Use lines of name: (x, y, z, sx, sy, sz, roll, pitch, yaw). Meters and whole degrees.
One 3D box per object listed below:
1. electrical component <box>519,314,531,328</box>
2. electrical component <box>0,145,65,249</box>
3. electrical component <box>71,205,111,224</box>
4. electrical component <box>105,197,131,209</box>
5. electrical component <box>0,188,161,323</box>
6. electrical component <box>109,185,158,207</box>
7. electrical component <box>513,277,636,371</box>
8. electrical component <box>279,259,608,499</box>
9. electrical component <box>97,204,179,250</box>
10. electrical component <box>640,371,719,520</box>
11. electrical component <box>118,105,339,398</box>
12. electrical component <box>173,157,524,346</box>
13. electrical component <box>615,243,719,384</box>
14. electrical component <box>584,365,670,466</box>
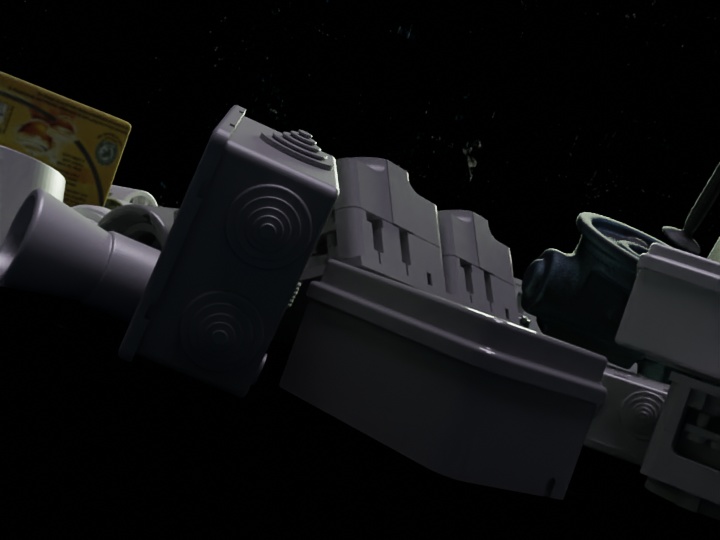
electrical component: (0.076, 0.051, 0.746, 0.061, 0.061, 0.096, 20, 0, 14)
electrical component: (-0.194, -0.030, 0.522, 0.099, 0.064, 0.099, 11, -11, 2)
electrical component: (-0.148, -0.015, 0.581, 0.040, 0.040, 0.078, 20, 0, -5)
electrical component: (-0.145, -0.018, 0.765, 0.079, 0.044, 0.077, 20, 1, 25)
electrical component: (-0.117, -0.002, 0.461, 0.065, 0.044, 0.044, 25, -2, -27)
electrical component: (-0.189, -0.038, 0.818, 0.047, 0.055, 0.055, 16, -1, 26)
electrical component: (0.166, 0.066, 0.952, 0.186, 0.060, 0.105, 19, -18, -7)
electrical component: (0.032, 0.041, 0.431, 0.078, 0.057, 0.113, 19, 0, -41)
electrical component: (-0.106, -0.006, 0.554, 0.055, 0.055, 0.047, 20, 4, 24)
electrical component: (0.223, 0.105, 0.573, 0.105, 0.060, 0.186, 20, 1, 27)
electrical component: (-0.046, -0.009, 0.406, 0.048, 0.099, 0.099, 24, 12, -8)
electrical component: (0.000, 0.000, 0.572, 0.105, 0.060, 0.186, -14, -19, 28)
electrical component: (0.195, 0.032, 0.572, 0.109, 0.056, 0.109, 19, 0, 15)
electrical component: (0.167, 0.089, 0.691, 0.100, 0.048, 0.100, 18, 3, 22)
